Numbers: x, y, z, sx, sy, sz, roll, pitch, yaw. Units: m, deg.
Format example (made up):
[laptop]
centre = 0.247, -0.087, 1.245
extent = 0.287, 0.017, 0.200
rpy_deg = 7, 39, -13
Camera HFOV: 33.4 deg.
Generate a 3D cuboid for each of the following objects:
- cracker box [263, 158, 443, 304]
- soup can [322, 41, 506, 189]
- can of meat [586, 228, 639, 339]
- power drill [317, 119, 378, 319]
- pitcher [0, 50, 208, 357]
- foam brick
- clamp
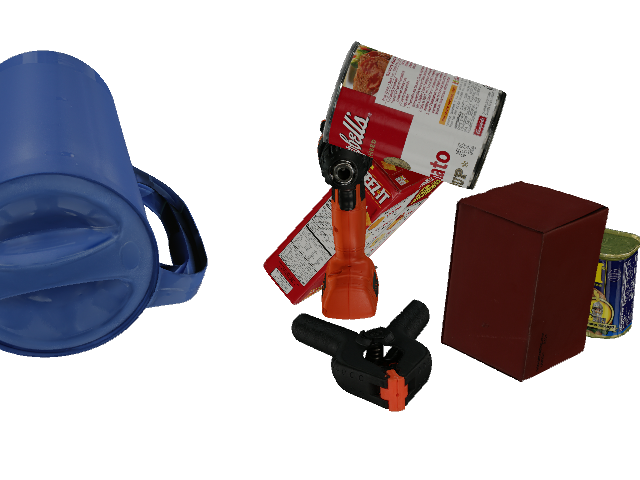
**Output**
[cracker box]
centre = 0.048, -0.033, 1.257
extent = 0.214, 0.072, 0.163
rpy_deg = -48, -12, 35
[soup can]
centre = 0.060, -0.080, 0.685
extent = 0.102, 0.068, 0.068
rpy_deg = 19, 2, 5
[can of meat]
centre = 0.229, 0.034, 0.947
extent = 0.102, 0.084, 0.057
rpy_deg = 14, 27, 35
[power drill]
centre = 0.027, -0.024, 1.015
extent = 0.057, 0.188, 0.184
rpy_deg = 1, 20, 4
[pitcher]
centre = -0.180, -0.038, 0.745
extent = 0.145, 0.149, 0.243
rpy_deg = -26, 34, 2
[foam brick]
centre = 0.096, 0.018, 0.508
extent = 0.052, 0.078, 0.051
rpy_deg = -17, 31, -40
[clamp]
centre = 0.034, 0.090, 0.868
extent = 0.120, 0.039, 0.171
rpy_deg = -10, 15, 4
